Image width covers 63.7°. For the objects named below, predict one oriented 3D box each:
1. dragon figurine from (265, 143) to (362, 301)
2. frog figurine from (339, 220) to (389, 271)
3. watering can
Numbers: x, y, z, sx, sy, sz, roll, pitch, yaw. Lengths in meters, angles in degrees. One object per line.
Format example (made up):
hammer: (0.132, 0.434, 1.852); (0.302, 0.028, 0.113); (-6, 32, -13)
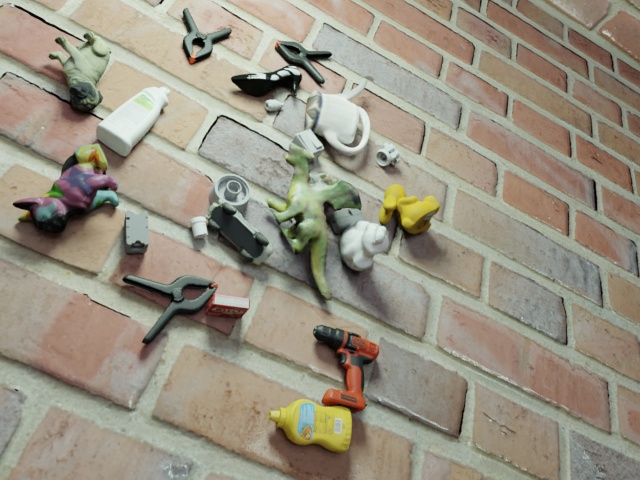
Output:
dragon figurine: (0.004, -0.070, 1.383); (0.244, 0.121, 0.410); (-32, 89, -9)
frog figurine: (0.120, 0.014, 1.408); (0.122, 0.158, 0.138); (11, 81, -8)
watering can: (0.061, -0.425, 1.683); (0.224, 0.102, 0.355); (16, 57, -17)
